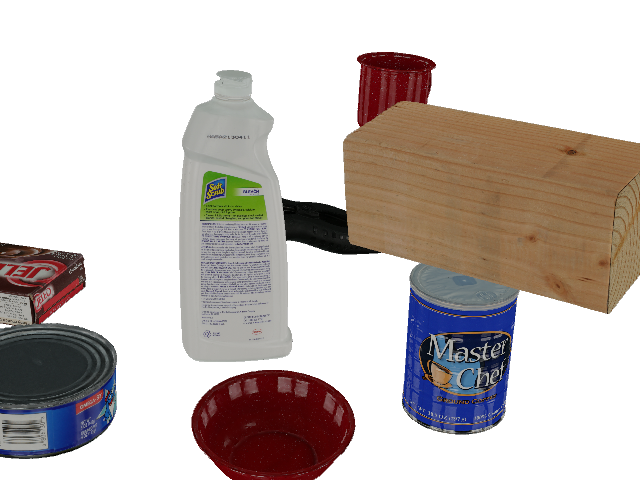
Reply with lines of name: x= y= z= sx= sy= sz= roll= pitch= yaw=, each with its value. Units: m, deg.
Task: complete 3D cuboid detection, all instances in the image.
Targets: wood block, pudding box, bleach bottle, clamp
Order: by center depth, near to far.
wood block: x=0.127 y=-0.031 z=0.767 sx=0.206 sy=0.090 sz=0.090 roll=15 pitch=34 yaw=32
bleach bottle: x=-0.070 y=-0.020 z=0.921 sx=0.102 sy=0.251 sz=0.068 roll=-2 pitch=22 yaw=-15
pudding box: x=-0.279 y=0.037 z=0.945 sx=0.114 sy=0.039 sz=0.090 roll=5 pitch=22 yaw=17
clamp: x=-0.023 y=-0.017 z=1.143 sx=0.209 sy=0.036 sz=0.164 roll=14 pitch=20 yaw=-12

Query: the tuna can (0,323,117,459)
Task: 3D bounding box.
tuna can: x=-0.150 y=0.078 z=0.562 sx=0.086 sy=0.034 sz=0.086 roll=2 pitch=23 yaw=-1

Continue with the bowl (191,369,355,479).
bowl: x=-0.047 y=0.198 z=1.063 sx=0.162 sy=0.055 sz=0.162 roll=1 pitch=31 yaw=-1

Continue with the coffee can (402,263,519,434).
coffee can: x=0.133 y=0.099 z=1.026 sx=0.103 sy=0.140 sz=0.103 roll=1 pitch=25 yaw=-1

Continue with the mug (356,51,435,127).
mug: x=0.094 y=-0.177 z=1.276 sx=0.093 sy=0.081 sz=0.117 roll=20 pitch=28 yaw=34
